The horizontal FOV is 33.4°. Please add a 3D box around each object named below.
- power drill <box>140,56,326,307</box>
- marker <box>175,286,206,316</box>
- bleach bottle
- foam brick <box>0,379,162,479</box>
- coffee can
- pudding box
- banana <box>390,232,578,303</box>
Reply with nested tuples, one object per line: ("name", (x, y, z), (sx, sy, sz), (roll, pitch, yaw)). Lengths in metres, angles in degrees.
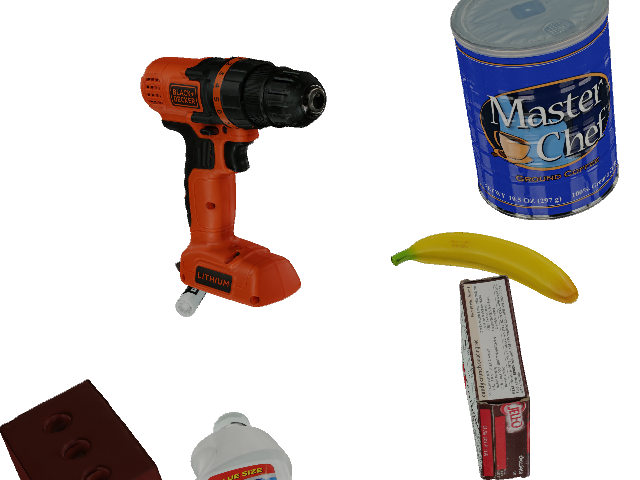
("power drill", (-0.061, -0.048, 0.818), (0.057, 0.188, 0.185), (-20, 24, -40))
("marker", (-0.113, 0.037, 1.039), (0.020, 0.020, 0.121), (0, 25, 13))
("bleach bottle", (-0.062, 0.212, 0.754), (0.102, 0.068, 0.251), (-6, 30, -6))
("foam brick", (-0.115, 0.119, 0.528), (0.052, 0.051, 0.078), (-28, 42, -24))
("coffee can", (0.151, -0.100, 0.741), (0.103, 0.140, 0.103), (-10, 39, 8))
("pudding box", (0.121, 0.095, 0.742), (0.039, 0.090, 0.113), (-6, 44, 3))
("banana", (0.176, 0.025, 1.109), (0.198, 0.037, 0.069), (10, 48, 26))
